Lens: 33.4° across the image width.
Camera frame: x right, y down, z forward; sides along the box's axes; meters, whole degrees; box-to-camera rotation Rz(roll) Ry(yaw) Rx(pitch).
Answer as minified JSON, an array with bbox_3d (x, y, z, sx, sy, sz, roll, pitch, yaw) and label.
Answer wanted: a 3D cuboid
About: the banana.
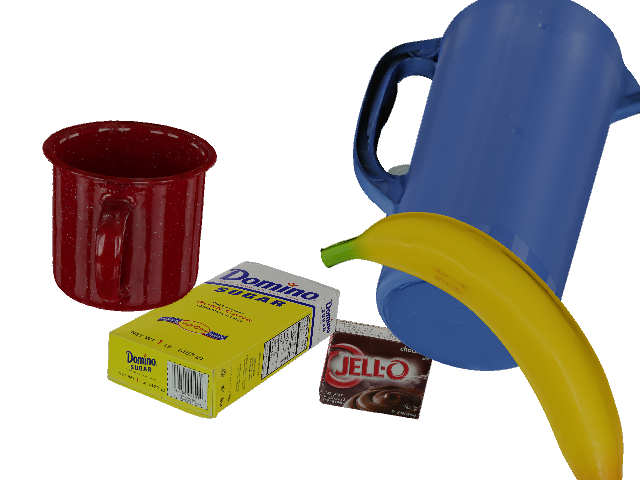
[{"bbox_3d":[0.094,0.045,0.556,0.198,0.070,0.037,42,24,11],"label":"banana"}]

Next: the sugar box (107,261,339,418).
[{"bbox_3d":[-0.068,0.068,0.802,0.093,0.048,0.175,17,26,25],"label":"sugar box"}]

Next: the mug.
[{"bbox_3d":[-0.106,-0.008,0.582,0.093,0.081,0.117,4,24,-6],"label":"mug"}]

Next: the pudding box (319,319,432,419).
[{"bbox_3d":[0.061,0.140,1.163,0.113,0.090,0.039,9,23,-3],"label":"pudding box"}]

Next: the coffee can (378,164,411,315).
[{"bbox_3d":[0.111,0.005,1.012,0.103,0.140,0.103,3,15,-1],"label":"coffee can"}]

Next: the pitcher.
[{"bbox_3d":[0.107,-0.042,0.707,0.145,0.242,0.149,41,-40,-25],"label":"pitcher"}]
